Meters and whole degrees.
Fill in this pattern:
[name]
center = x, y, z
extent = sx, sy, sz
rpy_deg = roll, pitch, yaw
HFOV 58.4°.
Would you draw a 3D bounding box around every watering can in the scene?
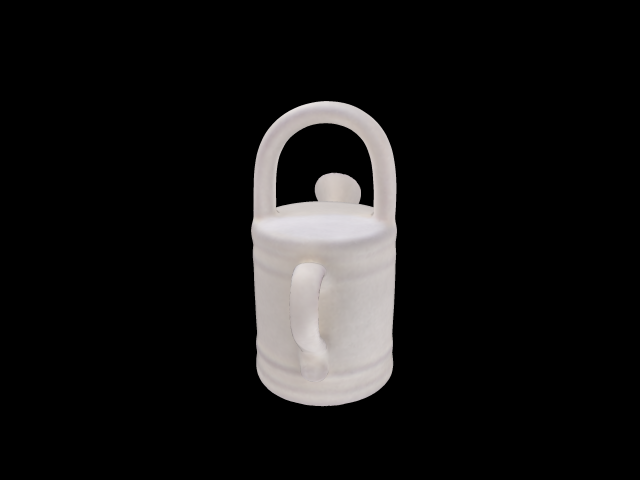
[watering can]
center = 0.001, 0.001, 0.400
extent = 0.101, 0.194, 0.172
rpy_deg = -5, 20, -13
